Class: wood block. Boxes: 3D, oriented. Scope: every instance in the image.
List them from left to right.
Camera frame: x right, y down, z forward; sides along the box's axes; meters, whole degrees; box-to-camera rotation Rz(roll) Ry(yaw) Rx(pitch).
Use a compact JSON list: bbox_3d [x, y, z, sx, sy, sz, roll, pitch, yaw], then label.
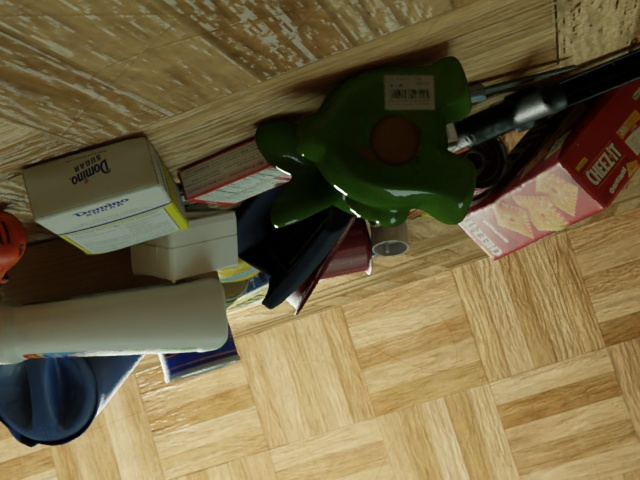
[{"bbox_3d":[-0.213,0.042,1.045,0.205,0.091,0.090,-14,172,-25],"label":"wood block"}]

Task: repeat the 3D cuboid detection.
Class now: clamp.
[{"bbox_3d":[0.185,-0.118,0.964,0.210,0.036,0.164,-20,-178,44],"label":"clamp"}]

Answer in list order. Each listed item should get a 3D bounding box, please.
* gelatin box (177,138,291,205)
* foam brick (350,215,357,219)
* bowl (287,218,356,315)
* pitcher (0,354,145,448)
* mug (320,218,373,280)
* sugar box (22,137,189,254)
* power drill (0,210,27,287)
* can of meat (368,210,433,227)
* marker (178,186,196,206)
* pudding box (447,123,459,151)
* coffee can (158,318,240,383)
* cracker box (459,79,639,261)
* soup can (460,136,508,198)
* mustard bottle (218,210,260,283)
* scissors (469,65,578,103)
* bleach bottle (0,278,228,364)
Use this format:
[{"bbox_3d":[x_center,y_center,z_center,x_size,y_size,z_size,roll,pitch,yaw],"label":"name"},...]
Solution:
[{"bbox_3d":[-0.062,-0.058,0.897,0.089,0.030,0.073,-21,170,24],"label":"gelatin box"},{"bbox_3d":[0.056,-0.059,1.076,0.053,0.051,0.078,-14,171,-20],"label":"foam brick"},{"bbox_3d":[-0.008,0.001,1.178,0.162,0.055,0.162,-60,177,-5],"label":"bowl"},{"bbox_3d":[-0.276,0.125,1.256,0.149,0.145,0.242,-20,-170,15],"label":"pitcher"},{"bbox_3d":[0.013,-0.003,1.293,0.081,0.093,0.117,-11,142,-7],"label":"mug"},{"bbox_3d":[-0.159,-0.030,0.823,0.093,0.048,0.176,-16,169,-3],"label":"sugar box"},{"bbox_3d":[-0.341,0.034,0.835,0.187,0.057,0.185,-15,169,-39],"label":"power drill"},{"bbox_3d":[0.102,-0.054,1.205,0.083,0.057,0.102,-12,171,-22],"label":"can of meat"},{"bbox_3d":[-0.104,-0.043,0.950,0.120,0.020,0.020,-14,172,-28],"label":"marker"},{"bbox_3d":[0.062,-0.080,0.991,0.113,0.039,0.090,-14,172,-13],"label":"pudding box"},{"bbox_3d":[-0.174,0.108,1.416,0.103,0.140,0.103,-17,173,-2],"label":"coffee can"},{"bbox_3d":[0.247,-0.078,1.076,0.164,0.072,0.214,-47,-175,-23],"label":"cracker box"},{"bbox_3d":[0.142,-0.072,1.111,0.068,0.068,0.102,-15,172,-21],"label":"soup can"},{"bbox_3d":[-0.090,0.011,1.215,0.096,0.058,0.192,-31,174,-8],"label":"mustard bottle"},{"bbox_3d":[0.117,-0.118,0.922,0.201,0.016,0.096,-14,173,-25],"label":"scissors"},{"bbox_3d":[-0.214,0.076,0.941,0.250,0.068,0.103,-4,174,-20],"label":"bleach bottle"}]
